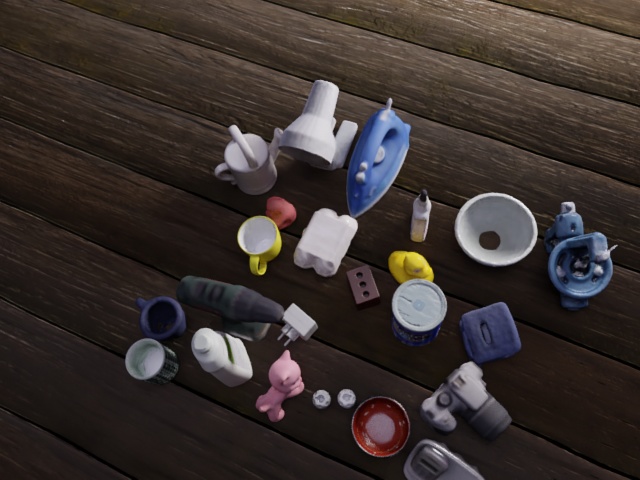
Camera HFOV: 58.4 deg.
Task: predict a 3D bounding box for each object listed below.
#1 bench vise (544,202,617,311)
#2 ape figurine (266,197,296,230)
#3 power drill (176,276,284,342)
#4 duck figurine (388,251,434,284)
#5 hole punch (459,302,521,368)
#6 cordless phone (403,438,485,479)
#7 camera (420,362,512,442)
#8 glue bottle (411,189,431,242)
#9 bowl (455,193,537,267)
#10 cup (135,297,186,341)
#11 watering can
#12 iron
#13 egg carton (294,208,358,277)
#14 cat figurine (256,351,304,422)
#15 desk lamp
[{"bbox_3d":[0.494,0.016,1.117,0.121,0.220,0.207,-19,67,-2],"label":"bench vise"},{"bbox_3d":[-0.095,-0.066,1.281,0.076,0.092,0.078,5,69,8],"label":"ape figurine"},{"bbox_3d":[-0.163,0.139,1.141,0.229,0.208,0.076,15,70,12],"label":"power drill"},{"bbox_3d":[0.192,0.054,1.206,0.104,0.086,0.077,34,75,18],"label":"duck figurine"},{"bbox_3d":[0.334,0.189,1.133,0.101,0.091,0.108,-14,67,0],"label":"hole punch"},{"bbox_3d":[0.224,0.414,1.002,0.147,0.185,0.094,29,74,16],"label":"cordless phone"},{"bbox_3d":[0.281,0.321,1.080,0.143,0.101,0.136,-42,70,-11],"label":"camera"},{"bbox_3d":[0.213,-0.061,1.203,0.037,0.173,0.078,7,69,9],"label":"glue bottle"},{"bbox_3d":[0.369,-0.012,1.220,0.167,0.075,0.167,-2,68,5],"label":"bowl"},{"bbox_3d":[-0.332,0.168,1.209,0.117,0.095,0.092,30,74,17],"label":"cup"},{"bbox_3d":[-0.156,-0.193,1.283,0.100,0.194,0.173,37,76,18],"label":"watering can"},{"bbox_3d":[0.118,-0.185,1.280,0.118,0.141,0.258,18,71,13],"label":"iron"},{"bbox_3d":[0.012,0.004,1.253,0.107,0.069,0.150,21,72,14],"label":"egg carton"},{"bbox_3d":[-0.079,0.286,1.122,0.067,0.118,0.128,31,74,17],"label":"cat figurine"},{"bbox_3d":[-0.001,-0.239,1.275,0.117,0.214,0.203,16,71,12],"label":"desk lamp"}]
